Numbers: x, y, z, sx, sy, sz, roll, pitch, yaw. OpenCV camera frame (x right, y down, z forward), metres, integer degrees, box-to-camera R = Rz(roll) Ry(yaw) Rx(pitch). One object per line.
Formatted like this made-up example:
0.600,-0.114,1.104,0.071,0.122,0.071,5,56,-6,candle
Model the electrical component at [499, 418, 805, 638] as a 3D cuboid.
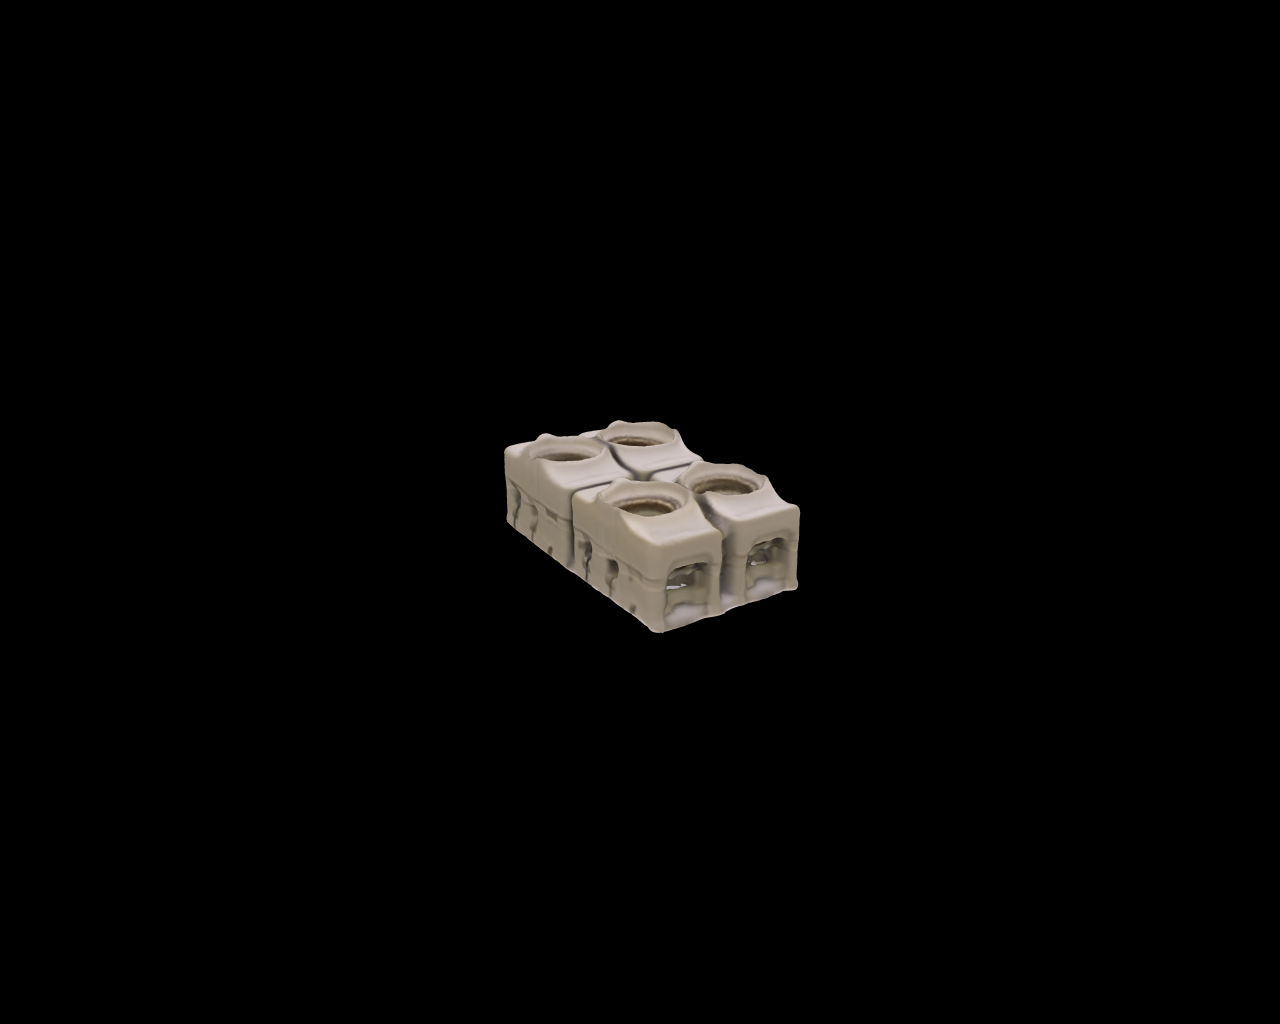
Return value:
0.001,-0.003,0.650,0.105,0.060,0.186,-13,26,-29,electrical component
